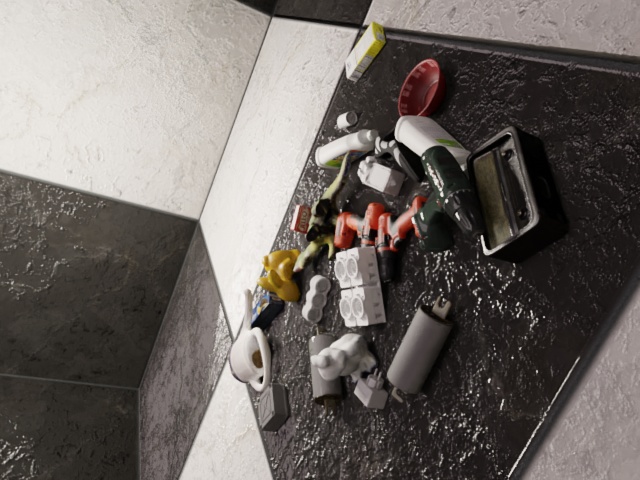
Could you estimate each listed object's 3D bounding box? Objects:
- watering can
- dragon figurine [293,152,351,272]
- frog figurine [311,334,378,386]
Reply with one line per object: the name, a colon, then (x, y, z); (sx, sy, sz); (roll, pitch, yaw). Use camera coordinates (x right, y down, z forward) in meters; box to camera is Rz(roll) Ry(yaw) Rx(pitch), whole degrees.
watering can: (-0.248, 0.364, 1.811); (0.104, 0.353, 0.220); (0, -27, -35)
dragon figurine: (0.005, -0.081, 1.611); (0.122, 0.409, 0.244); (18, 5, -18)
frog figurine: (0.044, 0.282, 1.239); (0.159, 0.125, 0.135); (17, -29, -25)
